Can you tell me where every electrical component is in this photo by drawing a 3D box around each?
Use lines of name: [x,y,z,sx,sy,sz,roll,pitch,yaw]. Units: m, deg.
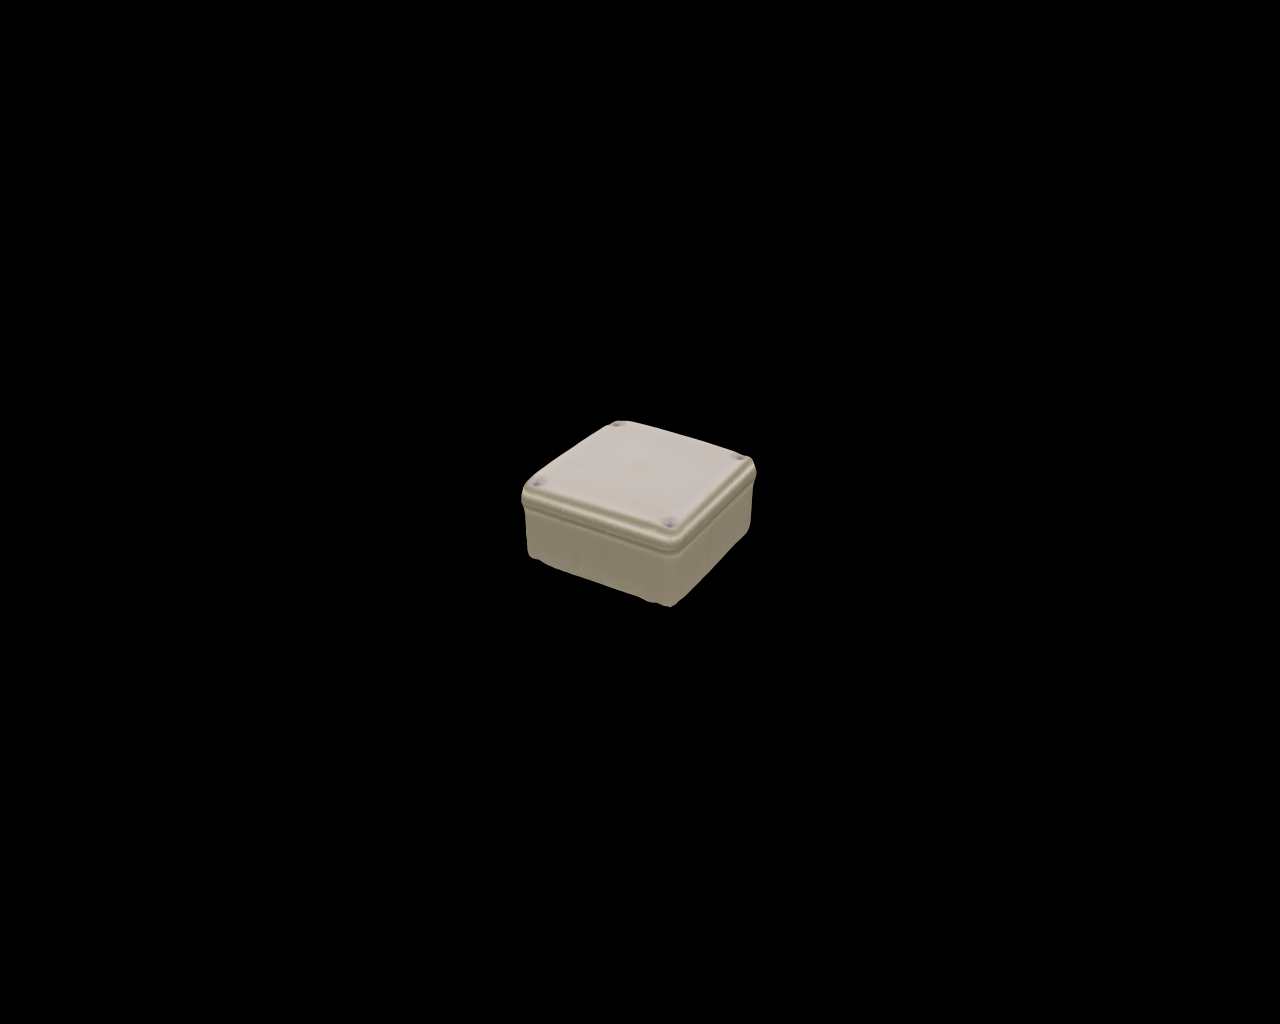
electrical component: [0.001,-0.003,0.650,0.109,0.056,0.109,18,36,27]
